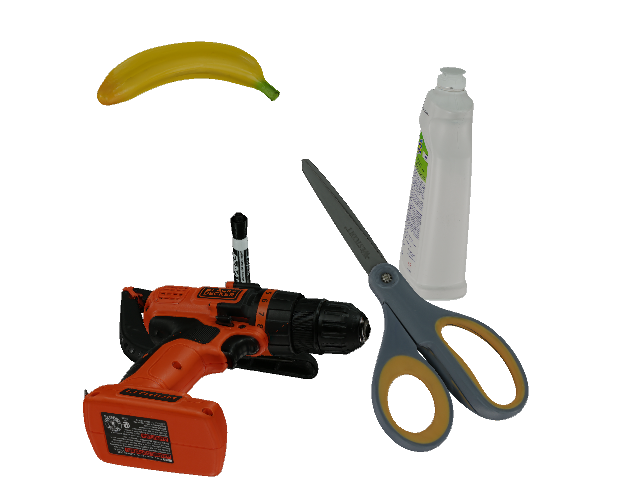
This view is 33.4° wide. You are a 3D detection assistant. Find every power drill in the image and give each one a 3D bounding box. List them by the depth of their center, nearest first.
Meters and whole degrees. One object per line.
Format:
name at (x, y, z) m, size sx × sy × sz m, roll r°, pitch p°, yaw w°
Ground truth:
power drill at (-0.071, 0.093, 0.779) m, size 0.185 × 0.057 × 0.187 m, roll 2°, pitch 25°, yaw 19°

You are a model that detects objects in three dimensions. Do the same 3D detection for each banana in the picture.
banana at (-0.136, -0.170, 1.076) m, size 0.197 × 0.070 × 0.037 m, roll -8°, pitch -39°, yaw -29°

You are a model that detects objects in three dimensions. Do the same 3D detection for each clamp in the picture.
clamp at (-0.115, 0.101, 1.006) m, size 0.164 × 0.036 × 0.210 m, roll -18°, pitch 39°, yaw -30°

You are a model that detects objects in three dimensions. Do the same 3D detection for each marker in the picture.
marker at (-0.088, 0.022, 1.185) m, size 0.020 × 0.121 × 0.020 m, roll 0°, pitch 33°, yaw 0°

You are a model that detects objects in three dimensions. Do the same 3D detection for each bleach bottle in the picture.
bleach bottle at (0.136, -0.066, 1.194) m, size 0.068 × 0.251 × 0.102 m, roll -1°, pitch 24°, yaw -12°

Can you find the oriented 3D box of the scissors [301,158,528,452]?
scissors at (0.030, 0.041, 0.625) m, size 0.202 × 0.096 × 0.016 m, roll 41°, pitch -20°, yaw 18°
